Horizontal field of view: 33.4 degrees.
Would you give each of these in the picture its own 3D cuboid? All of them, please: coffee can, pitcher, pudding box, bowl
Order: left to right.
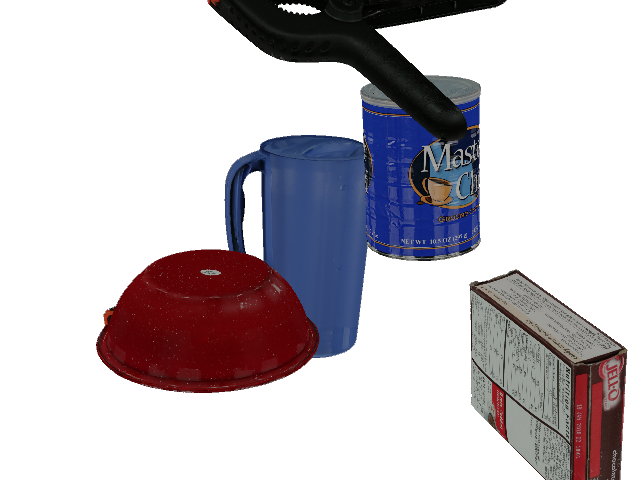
[{"bbox_3d":[-0.080,0.048,0.767,0.162,0.055,0.162,1,21,-1],"label":"bowl"},{"bbox_3d":[-0.016,0.006,1.215,0.149,0.243,0.144,10,18,23],"label":"pitcher"},{"bbox_3d":[0.089,-0.065,0.934,0.103,0.140,0.103,-3,20,1],"label":"coffee can"},{"bbox_3d":[0.127,0.080,0.612,0.039,0.090,0.114,-13,26,-20],"label":"pudding box"}]

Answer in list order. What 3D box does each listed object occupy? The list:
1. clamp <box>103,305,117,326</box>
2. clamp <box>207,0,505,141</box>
[{"bbox_3d":[-0.112,0.069,0.998,0.171,0.039,0.120,5,29,0],"label":"clamp"},{"bbox_3d":[0.021,-0.142,0.725,0.210,0.164,0.036,11,-40,3],"label":"clamp"}]
